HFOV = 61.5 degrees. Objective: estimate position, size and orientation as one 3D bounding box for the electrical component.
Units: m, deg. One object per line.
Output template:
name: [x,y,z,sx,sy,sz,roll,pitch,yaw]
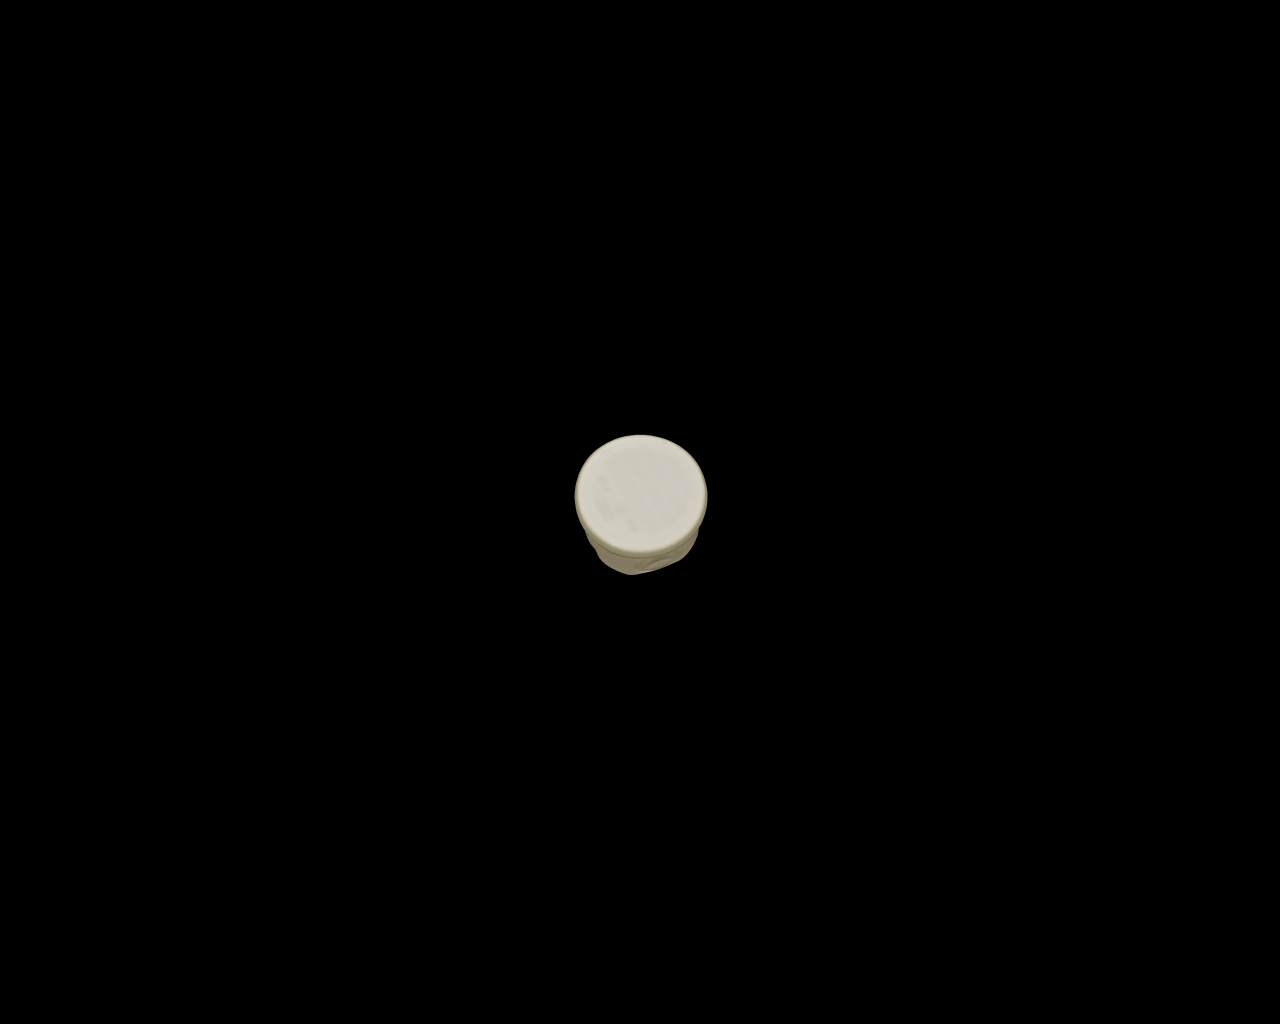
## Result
electrical component: [0.001,-0.003,0.650,0.080,0.080,0.051,0,-23,0]
